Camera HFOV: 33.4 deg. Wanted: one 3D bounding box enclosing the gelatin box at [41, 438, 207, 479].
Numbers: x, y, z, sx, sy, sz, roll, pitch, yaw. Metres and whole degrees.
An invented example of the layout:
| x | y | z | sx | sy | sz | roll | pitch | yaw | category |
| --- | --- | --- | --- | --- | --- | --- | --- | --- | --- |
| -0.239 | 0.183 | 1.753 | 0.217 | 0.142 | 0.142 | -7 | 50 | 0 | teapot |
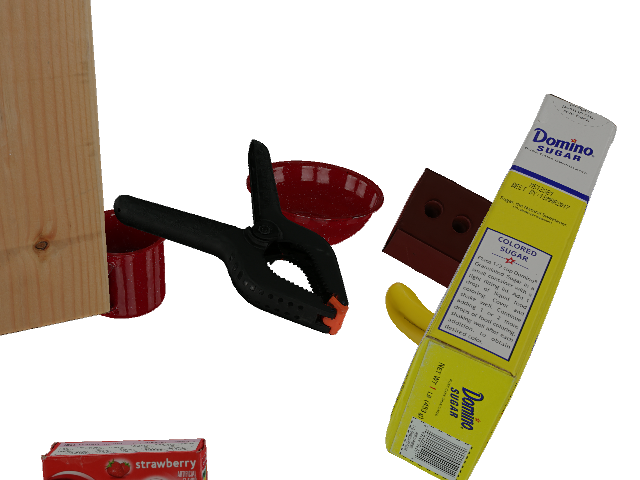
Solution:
| x | y | z | sx | sy | sz | roll | pitch | yaw | category |
| --- | --- | --- | --- | --- | --- | --- | --- | --- | --- |
| -0.107 | 0.149 | 0.590 | 0.089 | 0.073 | 0.030 | -2 | 5 | 1 | gelatin box |

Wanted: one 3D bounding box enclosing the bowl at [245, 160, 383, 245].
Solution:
| x | y | z | sx | sy | sz | roll | pitch | yaw | category |
| --- | --- | --- | --- | --- | --- | --- | --- | --- | --- |
| -0.010 | -0.038 | 1.245 | 0.162 | 0.055 | 0.162 | 7 | 26 | -4 | bowl |

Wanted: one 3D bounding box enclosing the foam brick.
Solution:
| x | y | z | sx | sy | sz | roll | pitch | yaw | category |
| --- | --- | --- | --- | --- | --- | --- | --- | --- | --- |
| 0.092 | -0.003 | 0.749 | 0.078 | 0.053 | 0.051 | 28 | -22 | 1 | foam brick |

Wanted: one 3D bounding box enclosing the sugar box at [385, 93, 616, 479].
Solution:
| x | y | z | sx | sy | sz | roll | pitch | yaw | category |
| --- | --- | --- | --- | --- | --- | --- | --- | --- | --- |
| 0.088 | 0.019 | 0.503 | 0.048 | 0.093 | 0.176 | 26 | 50 | 11 | sugar box |

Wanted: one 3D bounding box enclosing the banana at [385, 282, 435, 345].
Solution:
| x | y | z | sx | sy | sz | roll | pitch | yaw | category |
| --- | --- | --- | --- | --- | --- | --- | --- | --- | --- |
| 0.117 | 0.089 | 1.104 | 0.069 | 0.037 | 0.198 | 5 | 17 | -39 | banana |

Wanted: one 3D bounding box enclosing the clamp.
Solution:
| x | y | z | sx | sy | sz | roll | pitch | yaw | category |
| --- | --- | --- | --- | --- | --- | --- | --- | --- | --- |
| -0.061 | 0.003 | 0.894 | 0.164 | 0.036 | 0.210 | -21 | 56 | -32 | clamp |

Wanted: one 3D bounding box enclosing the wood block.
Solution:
| x | y | z | sx | sy | sz | roll | pitch | yaw | category |
| --- | --- | --- | --- | --- | --- | --- | --- | --- | --- |
| -0.181 | -0.059 | 0.608 | 0.090 | 0.206 | 0.090 | -11 | 27 | -27 | wood block |

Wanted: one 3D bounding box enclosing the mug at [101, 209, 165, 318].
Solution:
| x | y | z | sx | sy | sz | roll | pitch | yaw | category |
| --- | --- | --- | --- | --- | --- | --- | --- | --- | --- |
| -0.200 | 0.031 | 1.066 | 0.093 | 0.081 | 0.117 | 6 | 31 | 7 | mug |
